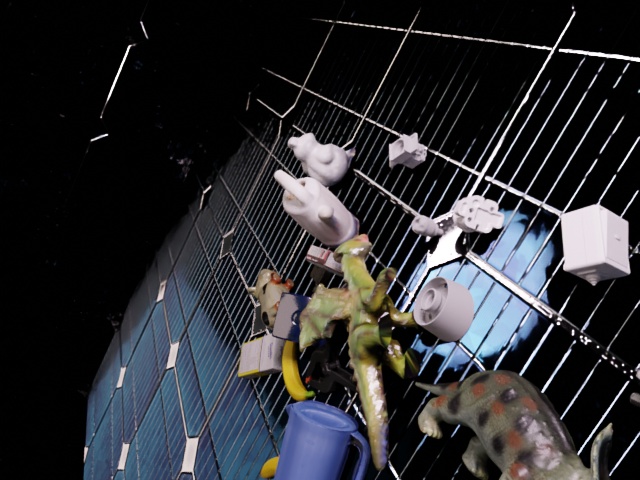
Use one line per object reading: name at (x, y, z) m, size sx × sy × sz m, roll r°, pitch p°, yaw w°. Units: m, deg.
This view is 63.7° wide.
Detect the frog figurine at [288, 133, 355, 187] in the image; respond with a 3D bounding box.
frog figurine at (-0.008, -0.209, 1.324) m, size 0.137 × 0.158 × 0.124 m, roll -6°, pitch 69°, yaw 58°

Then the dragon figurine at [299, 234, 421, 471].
dragon figurine at (0.056, 0.175, 0.950) m, size 0.242 × 0.121 × 0.416 m, roll -5°, pitch 64°, yaw 44°

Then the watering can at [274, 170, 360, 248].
watering can at (0.003, -0.058, 1.149) m, size 0.104 × 0.221 × 0.352 m, roll -48°, pitch 31°, yaw 1°
